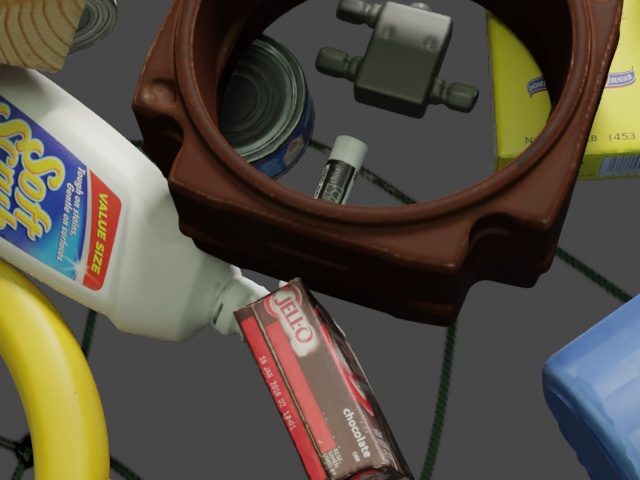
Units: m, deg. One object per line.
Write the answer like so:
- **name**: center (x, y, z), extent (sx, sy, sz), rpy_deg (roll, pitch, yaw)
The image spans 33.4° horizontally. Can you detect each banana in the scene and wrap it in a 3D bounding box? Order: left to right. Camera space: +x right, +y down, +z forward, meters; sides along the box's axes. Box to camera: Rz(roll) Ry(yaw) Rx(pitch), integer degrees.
- **banana**: center (-0.147, 0.086, 0.549), extent (0.069, 0.037, 0.198), rpy_deg (-15, 71, -1)

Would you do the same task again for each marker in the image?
- **marker**: center (-0.004, 0.001, 0.571), extent (0.020, 0.020, 0.121), rpy_deg (19, 75, 12)

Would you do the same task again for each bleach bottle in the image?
- **bleach bottle**: center (-0.133, -0.029, 0.567), extent (0.251, 0.068, 0.102), rpy_deg (30, 98, 13)

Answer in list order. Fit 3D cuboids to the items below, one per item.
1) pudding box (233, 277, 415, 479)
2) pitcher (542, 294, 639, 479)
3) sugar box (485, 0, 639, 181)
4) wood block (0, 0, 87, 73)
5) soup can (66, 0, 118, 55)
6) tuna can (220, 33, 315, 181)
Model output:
- **pudding box**: center (0.005, 0.075, 0.495), extent (0.039, 0.113, 0.090), rpy_deg (-25, 71, 1)
- **pitcher**: center (0.230, 0.043, 0.468), extent (0.243, 0.149, 0.145), rpy_deg (-32, 73, -1)
- **sugar box**: center (0.137, -0.120, 0.581), extent (0.093, 0.048, 0.176), rpy_deg (-3, 73, 6)
- **wood block**: center (-0.207, -0.172, 0.552), extent (0.206, 0.090, 0.090), rpy_deg (38, 112, 37)
- **soup can**: center (-0.161, -0.167, 0.619), extent (0.068, 0.068, 0.102), rpy_deg (-18, 71, 0)
- **tuna can**: center (-0.047, -0.073, 0.592), extent (0.086, 0.034, 0.086), rpy_deg (-2, 72, 6)
